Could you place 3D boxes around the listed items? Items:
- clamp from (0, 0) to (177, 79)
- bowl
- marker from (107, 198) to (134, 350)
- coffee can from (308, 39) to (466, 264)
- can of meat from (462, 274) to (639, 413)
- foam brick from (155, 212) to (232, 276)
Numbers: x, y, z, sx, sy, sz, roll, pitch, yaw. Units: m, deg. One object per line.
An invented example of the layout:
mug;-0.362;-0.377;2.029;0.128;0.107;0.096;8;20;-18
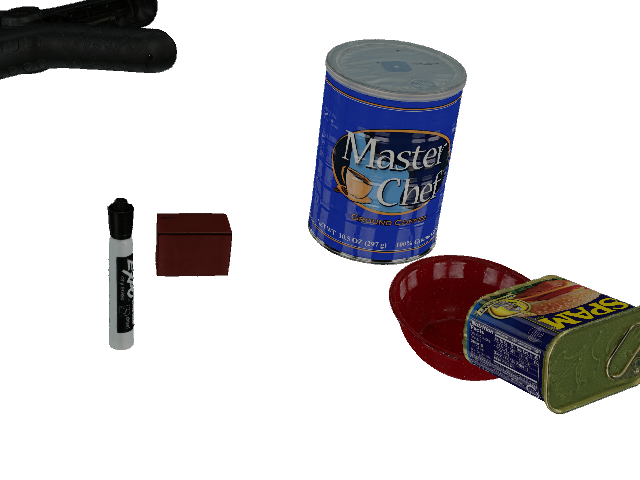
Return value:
clamp;-0.171;-0.125;0.649;0.171;0.039;0.120;-2;22;-4
bowl;0.140;0.082;1.008;0.162;0.055;0.162;6;34;-4
marker;-0.148;0.025;0.790;0.020;0.121;0.020;4;26;-2
coffee can;0.048;-0.068;0.805;0.102;0.140;0.103;5;31;-3
can of meat;0.158;0.065;0.712;0.101;0.057;0.084;-13;22;-31
foam brick;-0.136;0.004;1.137;0.078;0.051;0.053;0;25;-10
